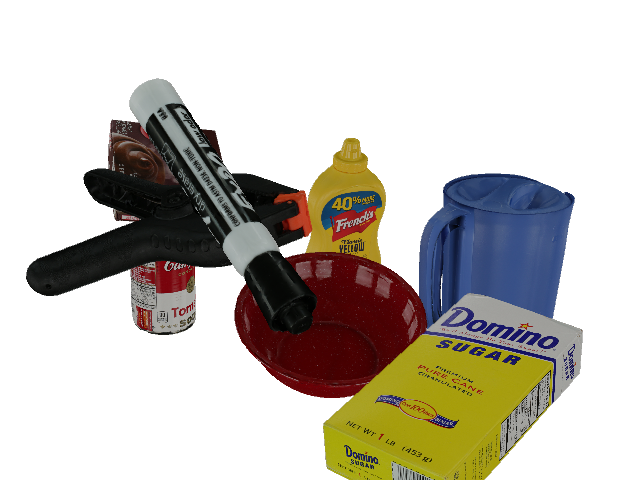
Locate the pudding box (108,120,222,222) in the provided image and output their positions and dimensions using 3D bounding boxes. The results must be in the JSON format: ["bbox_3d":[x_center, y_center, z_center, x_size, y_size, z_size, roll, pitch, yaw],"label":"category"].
[{"bbox_3d":[-0.125,-0.055,0.869,0.090,0.039,0.113,4,34,-15],"label":"pudding box"}]

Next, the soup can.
[{"bbox_3d":[-0.165,0.039,1.117,0.068,0.102,0.068,2,25,-1],"label":"soup can"}]

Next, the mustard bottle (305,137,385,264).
[{"bbox_3d":[0.031,-0.032,1.287,0.096,0.192,0.058,-7,29,-20],"label":"mustard bottle"}]

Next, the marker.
[{"bbox_3d":[-0.036,-0.014,0.385,0.020,0.121,0.020,-25,-32,-17],"label":"marker"}]

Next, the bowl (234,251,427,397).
[{"bbox_3d":[0.008,0.081,0.908,0.162,0.055,0.162,2,40,-2],"label":"bowl"}]

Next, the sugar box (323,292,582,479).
[{"bbox_3d":[0.091,0.102,0.700,0.093,0.048,0.175,19,41,33],"label":"sugar box"}]

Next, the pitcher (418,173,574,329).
[{"bbox_3d":[0.180,0.059,1.128,0.149,0.243,0.145,5,21,9],"label":"pitcher"}]

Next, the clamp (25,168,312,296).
[{"bbox_3d":[-0.094,-0.006,0.656,0.172,0.039,0.120,0,42,22],"label":"clamp"}]
